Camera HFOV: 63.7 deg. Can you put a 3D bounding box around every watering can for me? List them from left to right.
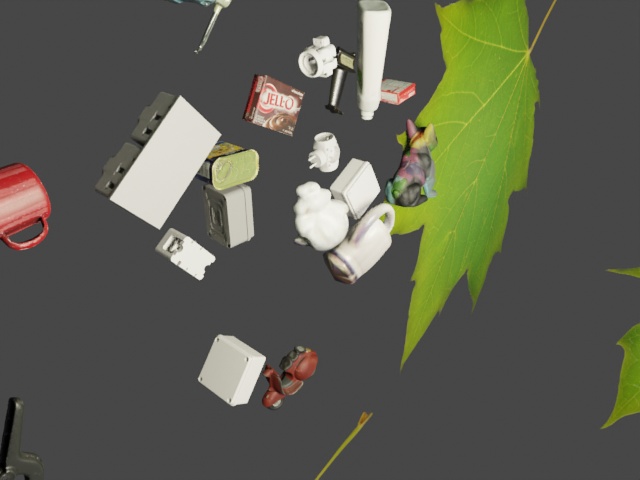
[{"bbox_3d":[0.115,0.026,1.344,0.226,0.105,0.342,-45,161,-11],"label":"watering can"}]

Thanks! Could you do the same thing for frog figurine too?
[{"bbox_3d":[0.004,-0.058,1.154,0.138,0.125,0.155,-20,138,-23],"label":"frog figurine"}]
